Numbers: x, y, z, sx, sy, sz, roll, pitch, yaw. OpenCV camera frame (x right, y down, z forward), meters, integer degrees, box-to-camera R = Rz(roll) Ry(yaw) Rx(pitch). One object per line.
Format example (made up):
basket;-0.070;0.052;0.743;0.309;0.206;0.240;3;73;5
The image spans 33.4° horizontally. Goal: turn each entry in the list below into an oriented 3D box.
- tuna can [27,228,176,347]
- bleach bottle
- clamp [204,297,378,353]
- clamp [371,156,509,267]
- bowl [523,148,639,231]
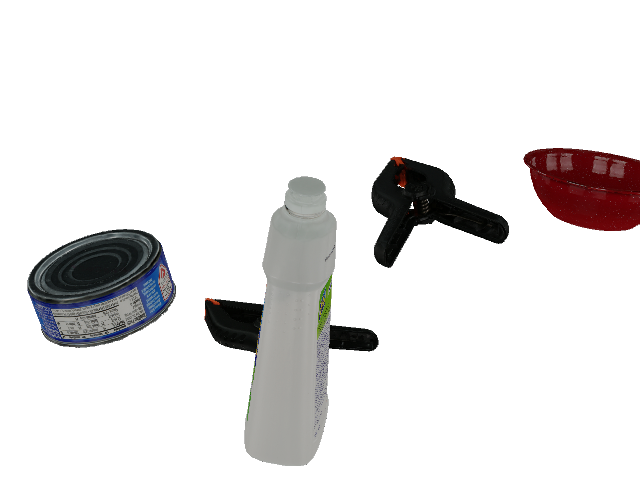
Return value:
tuna can;-0.134;0.027;0.653;0.086;0.034;0.086;-10;28;5
bleach bottle;-0.020;0.060;0.861;0.068;0.251;0.102;9;33;4
clamp;-0.062;0.111;1.215;0.210;0.036;0.164;15;22;30
clamp;0.103;-0.032;0.988;0.120;0.039;0.171;-3;33;-2
bowl;0.290;-0.050;1.123;0.162;0.055;0.162;6;20;-2
